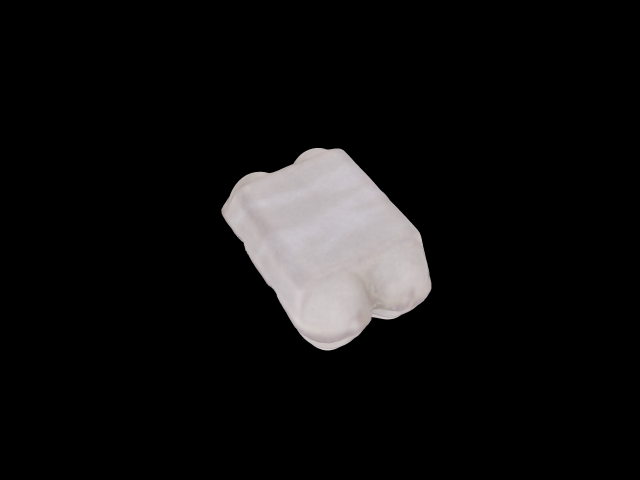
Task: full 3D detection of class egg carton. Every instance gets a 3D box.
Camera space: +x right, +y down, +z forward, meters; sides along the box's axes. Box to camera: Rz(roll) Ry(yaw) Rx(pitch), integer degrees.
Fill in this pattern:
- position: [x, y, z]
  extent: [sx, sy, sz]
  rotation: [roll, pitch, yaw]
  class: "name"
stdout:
- position: [0.004, 0.001, 0.400]
  extent: [0.107, 0.069, 0.150]
  rotation: [-25, 54, -20]
  class: "egg carton"
